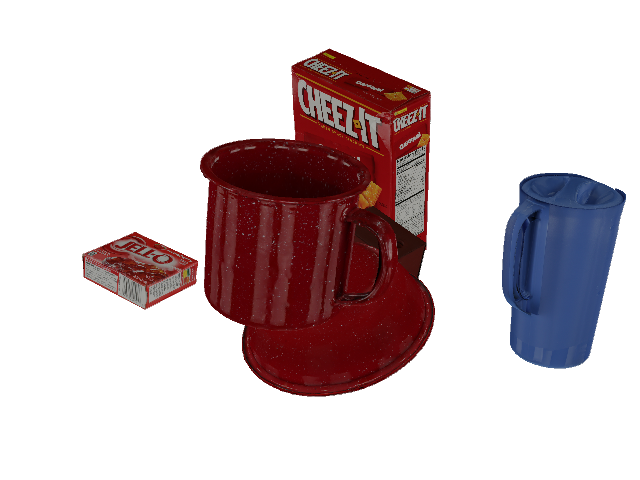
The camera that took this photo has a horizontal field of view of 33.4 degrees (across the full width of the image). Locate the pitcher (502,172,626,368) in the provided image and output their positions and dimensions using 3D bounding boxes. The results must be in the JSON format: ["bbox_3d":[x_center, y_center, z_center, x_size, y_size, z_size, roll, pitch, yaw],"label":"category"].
[{"bbox_3d":[0.306,0.043,1.394,0.149,0.243,0.145,5,23,6],"label":"pitcher"}]

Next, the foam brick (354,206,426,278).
[{"bbox_3d":[0.057,0.012,1.060,0.052,0.051,0.078,-27,50,-36],"label":"foam brick"}]

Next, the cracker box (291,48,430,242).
[{"bbox_3d":[0.044,-0.093,1.243,0.072,0.214,0.164,-30,44,-33],"label":"cracker box"}]

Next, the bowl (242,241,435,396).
[{"bbox_3d":[0.008,0.048,0.857,0.162,0.055,0.162,-10,36,7],"label":"bowl"}]

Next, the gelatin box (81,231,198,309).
[{"bbox_3d":[-0.177,0.027,1.047,0.089,0.030,0.073,24,31,29],"label":"gelatin box"}]

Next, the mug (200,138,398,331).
[{"bbox_3d":[-0.012,0.000,0.587,0.117,0.081,0.093,17,26,22],"label":"mug"}]
